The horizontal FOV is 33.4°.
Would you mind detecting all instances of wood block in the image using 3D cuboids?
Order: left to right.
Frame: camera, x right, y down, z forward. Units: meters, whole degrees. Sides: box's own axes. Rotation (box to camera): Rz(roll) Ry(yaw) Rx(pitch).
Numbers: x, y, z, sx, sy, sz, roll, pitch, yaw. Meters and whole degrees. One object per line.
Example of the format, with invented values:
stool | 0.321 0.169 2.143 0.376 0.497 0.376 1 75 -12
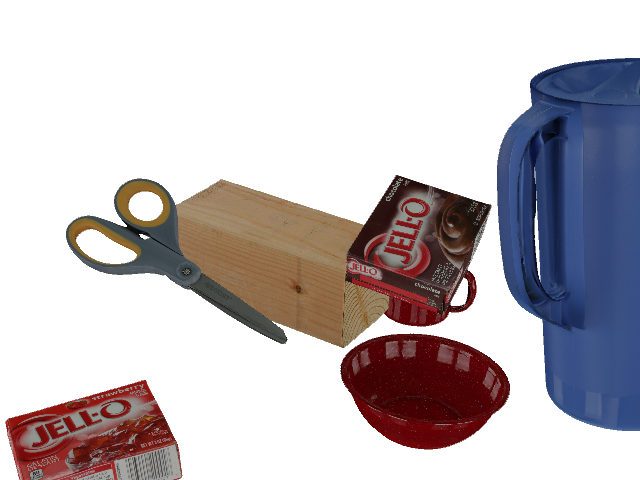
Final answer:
wood block | -0.041 0.019 1.062 0.206 0.091 0.090 19 33 28

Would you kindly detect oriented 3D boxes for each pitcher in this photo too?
pitcher | 0.200 0.005 0.724 0.149 0.243 0.145 2 21 14

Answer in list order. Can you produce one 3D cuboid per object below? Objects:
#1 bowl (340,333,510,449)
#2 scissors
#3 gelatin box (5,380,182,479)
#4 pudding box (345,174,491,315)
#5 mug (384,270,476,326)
bowl | 0.098 0.152 1.026 0.162 0.055 0.162 3 25 -2
scissors | -0.099 0.009 0.818 0.202 0.096 0.016 17 -29 16
gelatin box | -0.134 0.121 0.628 0.089 0.030 0.073 -14 27 -19
pudding box | 0.083 0.002 0.899 0.090 0.039 0.113 20 45 16
mug | 0.124 0.050 1.237 0.117 0.081 0.093 12 25 20
